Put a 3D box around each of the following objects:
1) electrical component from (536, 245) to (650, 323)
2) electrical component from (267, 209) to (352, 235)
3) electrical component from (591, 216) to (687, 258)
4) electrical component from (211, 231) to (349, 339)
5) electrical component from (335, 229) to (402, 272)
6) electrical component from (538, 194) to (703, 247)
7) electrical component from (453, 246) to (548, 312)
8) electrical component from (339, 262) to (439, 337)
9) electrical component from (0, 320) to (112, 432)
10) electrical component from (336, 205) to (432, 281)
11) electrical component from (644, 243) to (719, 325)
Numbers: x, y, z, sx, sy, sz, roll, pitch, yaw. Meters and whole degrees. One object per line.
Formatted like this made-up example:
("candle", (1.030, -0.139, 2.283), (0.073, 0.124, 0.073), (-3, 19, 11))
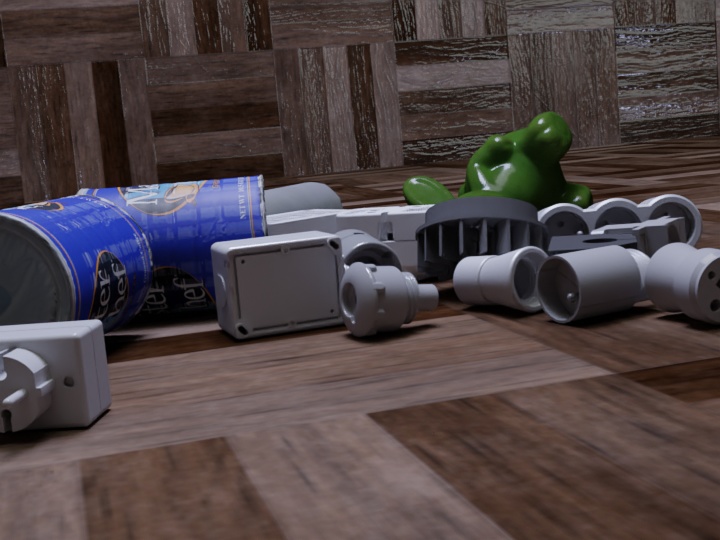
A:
("electrical component", (0.159, 0.007, 0.696), (0.081, 0.043, 0.043), (-9, 9, -29))
("electrical component", (-0.061, -0.019, 0.959), (0.113, 0.057, 0.078), (-12, 11, -41))
("electrical component", (0.214, -0.016, 0.826), (0.064, 0.042, 0.081), (-2, 8, 33))
("electrical component", (-0.051, 0.008, 0.745), (0.096, 0.061, 0.061), (-8, 8, -19))
("electrical component", (0.000, 0.000, 0.803), (0.055, 0.055, 0.047), (-8, 12, -19))
("electrical component", (0.208, -0.031, 0.903), (0.138, 0.052, 0.074), (-5, -1, -1))
("electrical component", (0.096, 0.007, 0.743), (0.044, 0.044, 0.065), (-11, 5, -36))
("electrical component", (0.020, 0.019, 0.698), (0.062, 0.048, 0.048), (-1, 5, -27))
("electrical component", (-0.167, 0.056, 0.525), (0.066, 0.047, 0.076), (-4, 8, 5))
("electrical component", (0.031, -0.022, 0.918), (0.095, 0.059, 0.054), (-2, 9, 20))
("electrical component", (0.207, 0.008, 0.654), (0.045, 0.045, 0.055), (-7, 9, -16))
